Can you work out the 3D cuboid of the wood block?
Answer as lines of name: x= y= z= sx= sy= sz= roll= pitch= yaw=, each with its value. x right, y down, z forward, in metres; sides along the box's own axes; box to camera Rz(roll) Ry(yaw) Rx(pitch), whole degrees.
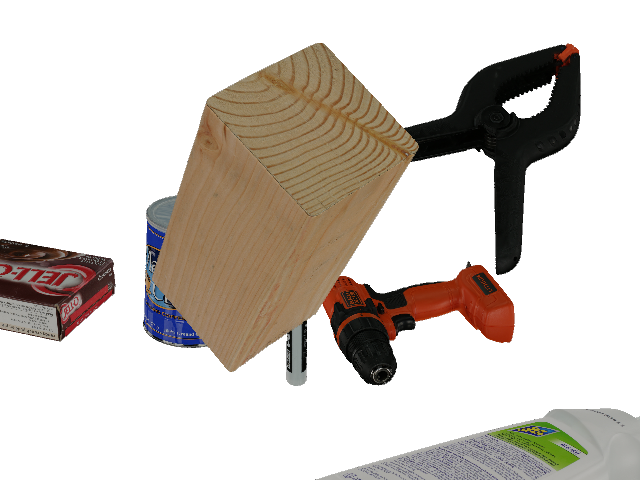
wood block: x=-0.031 y=-0.013 z=0.669 sx=0.090 sy=0.091 sz=0.206 roll=-33 pitch=-16 yaw=-31

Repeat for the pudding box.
pudding box: x=-0.239 y=0.039 z=0.877 sx=0.114 sy=0.039 sz=0.090 roll=7 pitch=24 yaw=17

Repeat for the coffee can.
coffee can: x=-0.143 y=0.033 z=1.184 sx=0.103 sy=0.140 sz=0.103 roll=5 pitch=25 yaw=-2

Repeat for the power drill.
power drill: x=0.105 y=0.084 z=1.129 sx=0.187 sy=0.057 sz=0.184 roll=-6 pitch=28 yaw=-12

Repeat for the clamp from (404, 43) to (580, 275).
clamp: x=0.137 y=-0.073 z=0.803 sx=0.209 sy=0.165 sz=0.036 roll=-37 pitch=-31 yaw=-19

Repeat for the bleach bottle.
bleach bottle: x=0.112 y=0.144 z=0.596 sx=0.250 sy=0.068 sz=0.103 roll=-10 pitch=21 yaw=-31

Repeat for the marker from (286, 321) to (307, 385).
marker: x=-0.021 y=0.077 z=0.936 sx=0.020 sy=0.121 sz=0.020 roll=1 pitch=35 yaw=-1
